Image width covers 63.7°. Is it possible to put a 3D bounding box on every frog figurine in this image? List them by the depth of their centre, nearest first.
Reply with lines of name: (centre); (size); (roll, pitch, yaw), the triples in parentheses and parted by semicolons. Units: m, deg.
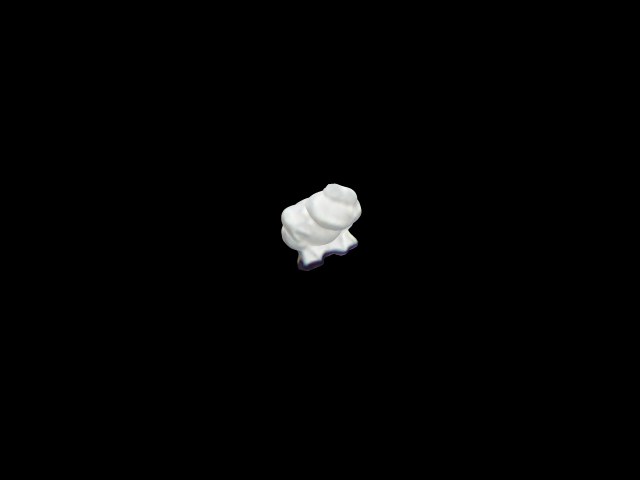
frog figurine: (0.003, -0.043, 0.850); (0.137, 0.126, 0.155); (-7, -42, -6)
